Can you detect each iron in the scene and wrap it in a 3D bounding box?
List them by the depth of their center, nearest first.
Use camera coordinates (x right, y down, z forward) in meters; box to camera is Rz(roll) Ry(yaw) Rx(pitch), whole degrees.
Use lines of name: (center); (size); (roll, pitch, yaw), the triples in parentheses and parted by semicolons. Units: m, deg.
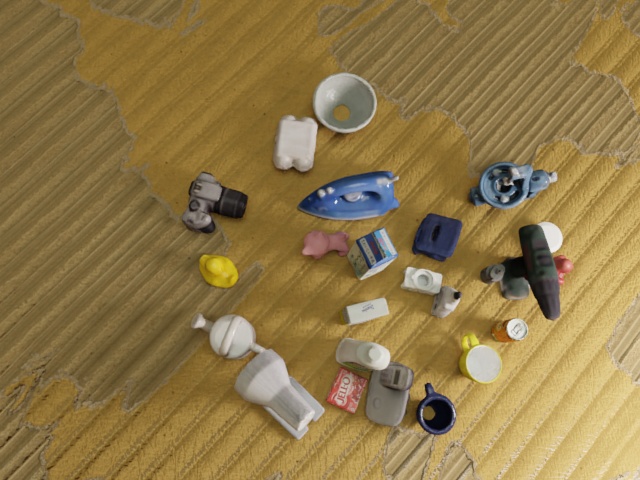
iron: (0.072, -0.117, 1.424); (0.258, 0.141, 0.118); (-10, 78, -6)

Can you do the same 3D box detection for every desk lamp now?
desk lamp: (-0.083, 0.348, 1.275); (0.203, 0.213, 0.118); (42, 79, 6)

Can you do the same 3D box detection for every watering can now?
watering can: (-0.208, 0.220, 1.305); (0.173, 0.194, 0.101); (3, 77, -3)

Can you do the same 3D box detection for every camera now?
camera: (-0.256, -0.087, 1.416); (0.137, 0.101, 0.143); (15, 77, 0)

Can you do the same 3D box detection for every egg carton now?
egg carton: (-0.064, -0.250, 1.480); (0.107, 0.069, 0.150); (6, 77, -2)

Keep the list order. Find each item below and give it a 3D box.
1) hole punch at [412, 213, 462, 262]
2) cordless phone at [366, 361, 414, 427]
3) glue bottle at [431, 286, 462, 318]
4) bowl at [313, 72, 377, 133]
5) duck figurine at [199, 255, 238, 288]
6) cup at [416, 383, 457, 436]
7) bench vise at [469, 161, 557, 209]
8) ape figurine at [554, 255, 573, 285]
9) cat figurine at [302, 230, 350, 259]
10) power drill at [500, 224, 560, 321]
hole punch: (0.293, -0.008, 1.441); (0.101, 0.091, 0.109); (22, 77, 1)
cordless phone: (0.167, 0.352, 1.306); (0.094, 0.185, 0.148); (10, 77, -1)
glue bottle: (0.309, 0.142, 1.367); (0.037, 0.173, 0.078); (21, 77, 1)
bowl: (0.062, -0.350, 1.508); (0.167, 0.074, 0.167); (1, 78, -4)
duck figurine: (-0.249, 0.071, 1.390); (0.104, 0.086, 0.077); (34, 78, 4)
cup: (0.260, 0.395, 1.349); (0.092, 0.095, 0.118); (-14, 79, -7)
bench vise: (0.492, -0.158, 1.421); (0.207, 0.219, 0.121); (-29, 81, -9)
ape figurine: (0.604, 0.070, 1.444); (0.076, 0.092, 0.078); (30, 78, 3)
cat figurine: (0.013, 0.005, 1.405); (0.128, 0.117, 0.067); (-11, 78, -6)
power drill: (0.504, 0.086, 1.375); (0.075, 0.208, 0.229); (-4, 78, -4)
